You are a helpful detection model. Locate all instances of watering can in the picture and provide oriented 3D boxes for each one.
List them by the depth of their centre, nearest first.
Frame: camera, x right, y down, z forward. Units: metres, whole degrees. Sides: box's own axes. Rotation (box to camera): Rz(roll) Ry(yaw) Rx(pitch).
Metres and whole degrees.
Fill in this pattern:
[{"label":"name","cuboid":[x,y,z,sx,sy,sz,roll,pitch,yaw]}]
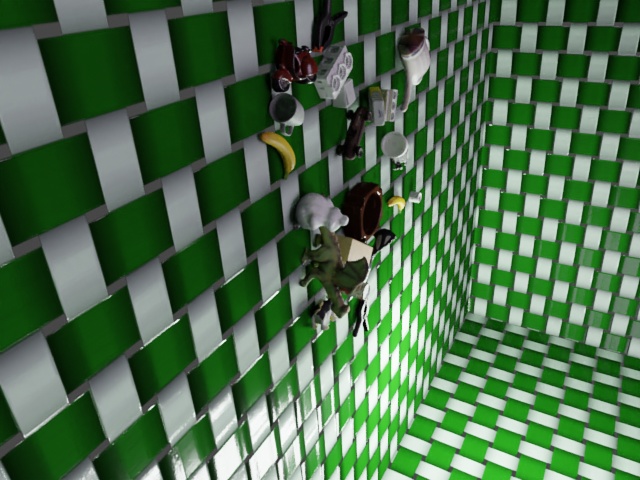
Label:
[{"label":"watering can","cuboid":[0.384,-0.723,2.133,0.353,0.104,0.220,-67,149,-19]}]

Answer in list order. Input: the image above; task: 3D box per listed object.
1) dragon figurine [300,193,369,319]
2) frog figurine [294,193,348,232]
[{"label":"dragon figurine","cuboid":[0.062,0.067,1.700,0.123,0.244,0.405,-15,115,-54]},{"label":"frog figurine","cuboid":[0.005,-0.081,1.613,0.140,0.160,0.120,-41,134,-48]}]
